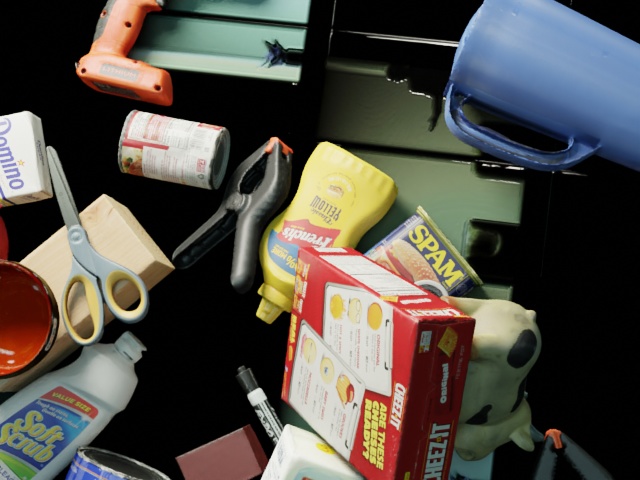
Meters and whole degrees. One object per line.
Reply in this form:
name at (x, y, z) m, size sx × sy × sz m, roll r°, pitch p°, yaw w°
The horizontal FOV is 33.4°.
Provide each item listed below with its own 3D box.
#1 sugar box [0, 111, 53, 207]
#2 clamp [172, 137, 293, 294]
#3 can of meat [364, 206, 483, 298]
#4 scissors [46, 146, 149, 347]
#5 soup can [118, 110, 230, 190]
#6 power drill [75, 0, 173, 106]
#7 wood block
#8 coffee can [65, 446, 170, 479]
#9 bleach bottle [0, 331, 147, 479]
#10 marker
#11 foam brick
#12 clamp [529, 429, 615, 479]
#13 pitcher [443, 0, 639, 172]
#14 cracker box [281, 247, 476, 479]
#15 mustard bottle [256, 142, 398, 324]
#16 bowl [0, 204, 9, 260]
sugar box at (-0.385, -0.075, 1.152) m, size 0.176 × 0.048 × 0.093 m, roll -12°, pitch 82°, yaw 5°
clamp at (-0.087, -0.028, 1.109) m, size 0.120 × 0.039 × 0.171 m, roll 9°, pitch 66°, yaw 37°
can of meat at (0.101, 0.031, 1.083) m, size 0.084 × 0.057 × 0.102 m, roll -39°, pitch 81°, yaw 3°
scissors at (-0.218, 0.003, 1.049) m, size 0.096 × 0.016 × 0.202 m, roll -4°, pitch 83°, yaw 3°
soup can at (-0.152, -0.094, 1.119) m, size 0.102 × 0.068 × 0.068 m, roll 11°, pitch 84°, yaw 7°
power drill at (-0.173, -0.243, 1.147) m, size 0.184 × 0.057 × 0.187 m, roll 12°, pitch 81°, yaw 11°
wood block at (-0.265, 0.057, 1.101) m, size 0.206 × 0.090 × 0.091 m, roll -40°, pitch 81°, yaw -1°
coffee can at (-0.220, 0.290, 1.060) m, size 0.103 × 0.103 × 0.140 m, roll 21°, pitch 85°, yaw 8°
bleach bottle at (-0.285, 0.185, 1.100) m, size 0.251 × 0.068 × 0.102 m, roll -44°, pitch 91°, yaw -2°
marker at (-0.053, 0.184, 1.098) m, size 0.020 × 0.020 × 0.121 m, roll -31°, pitch 81°, yaw 1°
foam brick at (-0.097, 0.226, 1.081) m, size 0.078 × 0.053 × 0.051 m, roll -25°, pitch 81°, yaw 2°
clamp at (0.247, 0.293, 1.044) m, size 0.164 × 0.036 × 0.210 m, roll -21°, pitch 81°, yaw 1°
pitcher at (0.249, -0.147, 1.056) m, size 0.243 × 0.144 × 0.149 m, roll 26°, pitch 119°, yaw 5°
cracker box at (0.047, 0.113, 0.983) m, size 0.072 × 0.214 × 0.164 m, roll -1°, pitch 107°, yaw -29°
mustard bottle at (-0.007, 0.001, 1.097) m, size 0.096 × 0.058 × 0.191 m, roll 32°, pitch 88°, yaw 15°
bowl at (-0.375, 0.033, 1.096) m, size 0.162 × 0.162 × 0.055 m, roll -37°, pitch 105°, yaw 0°
